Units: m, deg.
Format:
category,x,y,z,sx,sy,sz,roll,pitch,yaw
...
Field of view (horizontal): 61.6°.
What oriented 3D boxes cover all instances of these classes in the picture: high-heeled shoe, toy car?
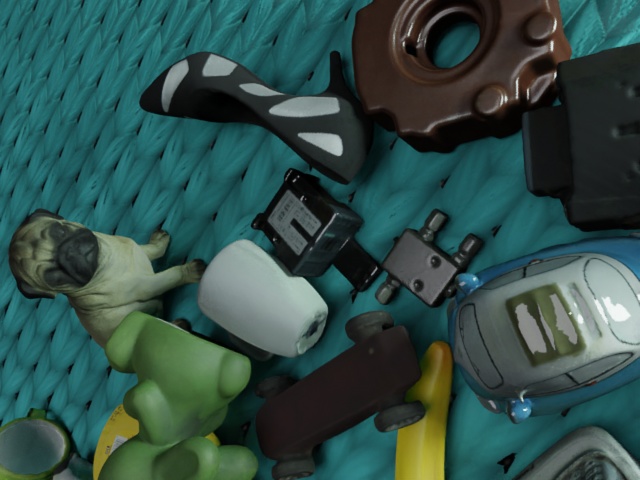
category,x,y,z,sx,sy,sz,roll,pitch,yaw
high-heeled shoe,-0.070,-0.104,0.513,0.249,0.086,0.145,-7,67,19
toy car,0.012,0.133,0.449,0.202,0.053,0.089,-42,50,35
toy car,0.151,0.058,0.348,0.162,0.103,0.109,-27,71,31

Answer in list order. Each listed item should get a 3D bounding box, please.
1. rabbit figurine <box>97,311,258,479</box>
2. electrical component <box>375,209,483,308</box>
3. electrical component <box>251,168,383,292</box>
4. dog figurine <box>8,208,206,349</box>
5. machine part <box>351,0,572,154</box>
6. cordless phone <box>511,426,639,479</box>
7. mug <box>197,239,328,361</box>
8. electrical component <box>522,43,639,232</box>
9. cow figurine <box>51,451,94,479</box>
category,x,y,z,sx,sy,sz,roll,pitch,yaw
rabbit figurine,-0.130,0.174,0.493,0.159,0.121,0.170,16,77,32
electrical component,0.086,0.024,0.442,0.063,0.021,0.094,42,106,29
electrical component,-0.001,-0.001,0.489,0.075,0.047,0.119,-51,59,19
dog figurine,-0.238,0.060,0.556,0.121,0.190,0.172,20,97,34
machine part,0.106,-0.159,0.430,0.180,0.056,0.179,-5,80,34
cordless phone,0.129,0.192,0.297,0.089,0.184,0.146,47,110,24
mug,-0.051,0.069,0.499,0.107,0.081,0.109,28,117,27
electrical component,0.206,-0.065,0.352,0.134,0.058,0.115,-8,78,33
cow figurine,-0.299,0.346,0.636,0.098,0.068,0.167,14,89,40
